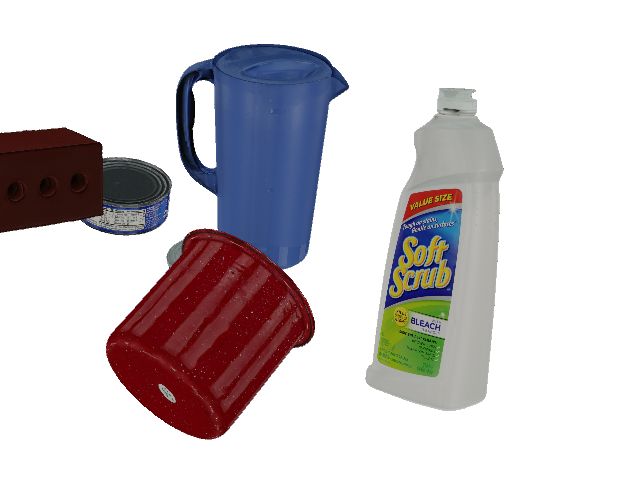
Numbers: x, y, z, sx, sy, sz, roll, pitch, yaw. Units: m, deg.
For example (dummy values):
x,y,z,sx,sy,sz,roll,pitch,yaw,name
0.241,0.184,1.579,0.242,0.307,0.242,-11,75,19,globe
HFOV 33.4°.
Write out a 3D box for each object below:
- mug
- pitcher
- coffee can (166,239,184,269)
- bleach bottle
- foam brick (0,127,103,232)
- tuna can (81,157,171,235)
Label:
x,y,z,sx,sy,sz,roll,pitch,yaw,name
-0.070,0.057,0.599,0.081,0.093,0.117,-51,17,-30,mug
-0.070,-0.093,1.210,0.144,0.243,0.149,-21,38,-40,pitcher
-0.124,0.075,1.277,0.103,0.140,0.103,-4,25,2,coffee can
0.095,0.003,0.860,0.103,0.251,0.067,13,15,43,bleach bottle
-0.190,-0.041,0.704,0.078,0.053,0.051,-13,25,-38,foam brick
-0.179,-0.040,0.966,0.086,0.034,0.086,8,32,-5,tuna can
